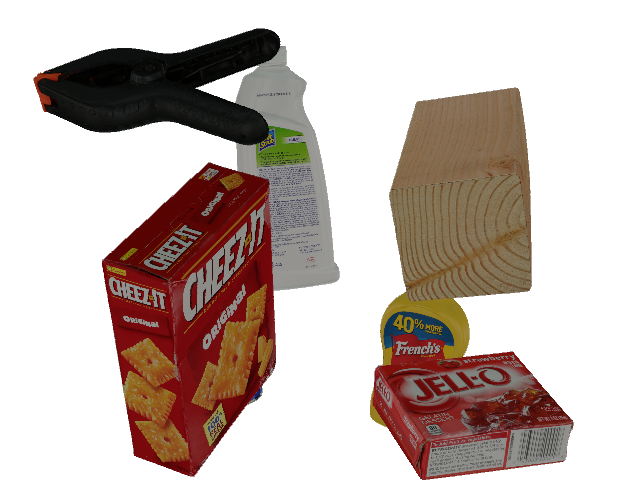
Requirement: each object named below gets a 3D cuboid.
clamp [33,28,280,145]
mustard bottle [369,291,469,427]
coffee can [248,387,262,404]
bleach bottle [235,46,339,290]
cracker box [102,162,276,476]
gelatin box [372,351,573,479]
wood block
[{"bbox_3d":[-0.107,-0.111,0.739,0.171,0.039,0.120,6,37,10],"label":"clamp"},{"bbox_3d":[0.111,0.113,1.155,0.096,0.192,0.058,12,14,24],"label":"mustard bottle"},{"bbox_3d":[-0.123,0.129,1.371,0.103,0.140,0.103,3,18,-1],"label":"coffee can"},{"bbox_3d":[-0.037,-0.077,1.122,0.102,0.251,0.068,-7,13,-18],"label":"bleach bottle"},{"bbox_3d":[-0.102,0.068,0.917,0.072,0.214,0.164,15,38,20],"label":"cracker box"},{"bbox_3d":[0.082,0.094,0.588,0.089,0.030,0.073,-3,26,-17],"label":"gelatin box"},{"bbox_3d":[0.114,-0.042,0.825,0.091,0.090,0.206,-6,23,13],"label":"wood block"}]
